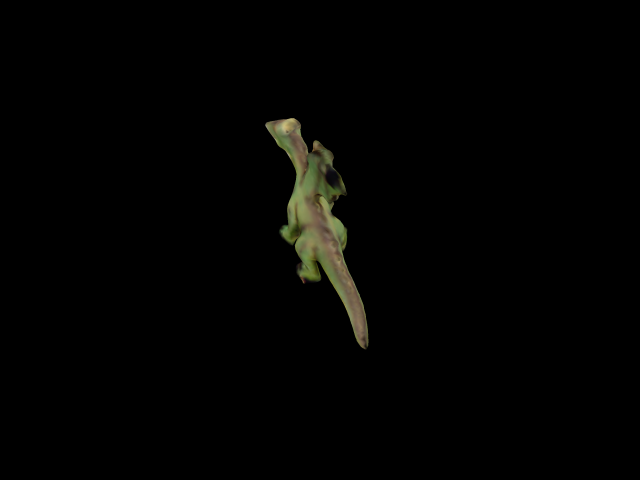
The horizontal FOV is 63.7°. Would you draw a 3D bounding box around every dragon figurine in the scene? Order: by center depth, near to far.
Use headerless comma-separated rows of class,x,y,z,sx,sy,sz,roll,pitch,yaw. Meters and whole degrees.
dragon figurine,0.003,-0.043,0.850,0.123,0.418,0.237,-21,-31,-13
